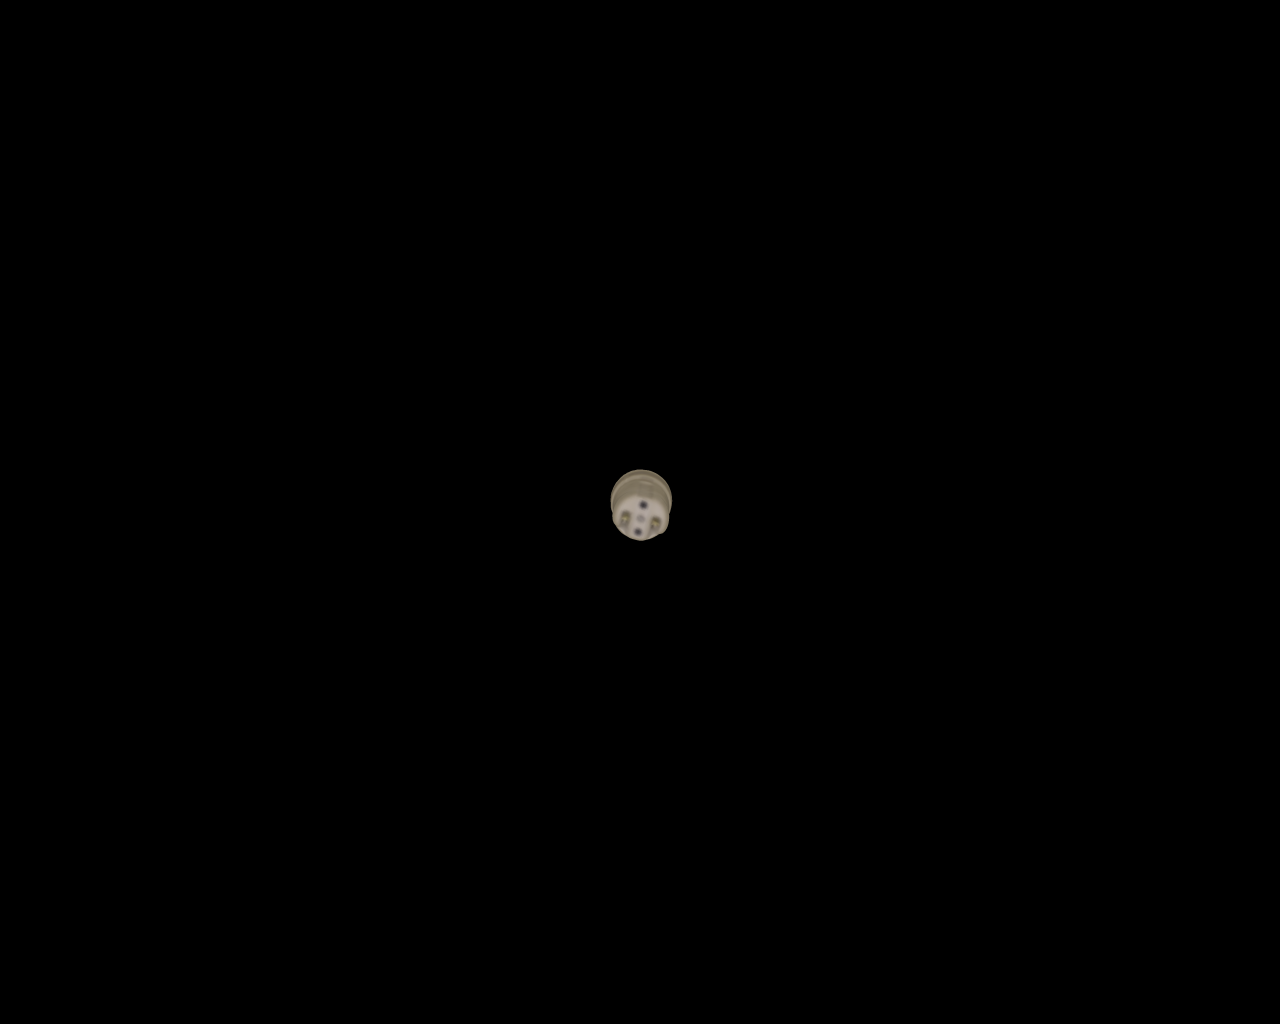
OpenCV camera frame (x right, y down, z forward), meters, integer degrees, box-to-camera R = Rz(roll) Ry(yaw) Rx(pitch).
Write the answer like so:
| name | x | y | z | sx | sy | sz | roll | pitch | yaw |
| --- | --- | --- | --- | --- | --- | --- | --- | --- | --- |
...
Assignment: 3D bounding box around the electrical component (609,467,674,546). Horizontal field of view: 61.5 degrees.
| name | x | y | z | sx | sy | sz | roll | pitch | yaw |
| --- | --- | --- | --- | --- | --- | --- | --- | --- | --- |
| electrical component | 0.001 | -0.003 | 0.650 | 0.040 | 0.040 | 0.046 | 0 | 16 | 0 |
